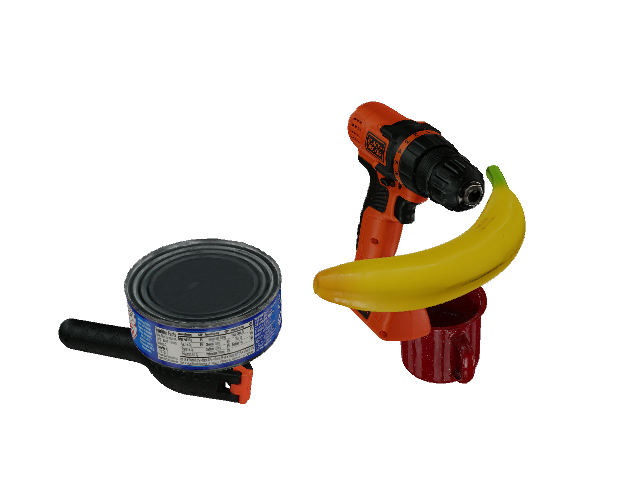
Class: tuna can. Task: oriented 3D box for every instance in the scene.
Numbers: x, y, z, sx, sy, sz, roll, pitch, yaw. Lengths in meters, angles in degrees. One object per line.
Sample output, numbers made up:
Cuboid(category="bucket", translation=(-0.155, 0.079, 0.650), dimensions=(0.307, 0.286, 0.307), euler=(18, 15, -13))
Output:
Cuboid(category="tuna can", translation=(-0.064, 0.035, 0.589), dimensions=(0.086, 0.034, 0.086), euler=(-1, 31, 0))

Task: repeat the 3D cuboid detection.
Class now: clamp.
Cuboid(category="clamp", translation=(-0.118, 0.084, 0.890), dimensions=(0.172, 0.039, 0.120), euler=(21, 34, 24))

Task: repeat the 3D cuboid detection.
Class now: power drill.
Cuboid(category="power drill", translation=(0.073, -0.011, 0.926), dimensions=(0.057, 0.188, 0.185), euler=(-4, 26, -24))

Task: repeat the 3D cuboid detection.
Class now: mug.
Cuboid(category="mug", translation=(0.127, 0.097, 1.080), dimensions=(0.093, 0.081, 0.117), euler=(-16, 38, -15))

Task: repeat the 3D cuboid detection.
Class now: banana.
Cuboid(category="banana", translation=(0.083, 0.010, 0.730), dimensions=(0.070, 0.037, 0.197), euler=(36, 46, 29))
